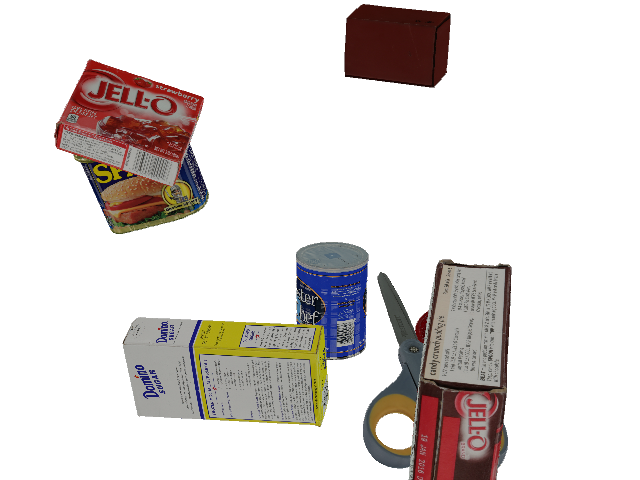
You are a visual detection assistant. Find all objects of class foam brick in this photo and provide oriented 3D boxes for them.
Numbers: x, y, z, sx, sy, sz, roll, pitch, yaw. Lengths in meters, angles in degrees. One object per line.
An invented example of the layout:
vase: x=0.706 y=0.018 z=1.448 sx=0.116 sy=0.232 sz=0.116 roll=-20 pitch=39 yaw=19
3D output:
foam brick: x=0.063 y=-0.161 z=0.880 sx=0.078 sy=0.051 sz=0.053 roll=10 pitch=27 yaw=17

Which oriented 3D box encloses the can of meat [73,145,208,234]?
can of meat: x=-0.161 y=-0.060 z=0.978 sx=0.102 sy=0.084 sz=0.057 roll=-13 pitch=30 yaw=9

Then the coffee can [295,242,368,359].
coffee can: x=0.016 y=0.085 z=1.520 sx=0.103 sy=0.140 sz=0.103 roll=0 pitch=20 yaw=0

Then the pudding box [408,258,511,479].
pudding box: x=0.062 y=0.072 z=0.471 sx=0.039 sy=0.090 sz=0.113 roll=6 pitch=26 yaw=6

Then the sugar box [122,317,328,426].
sugar box: x=-0.084 y=0.118 z=0.968 sx=0.176 sy=0.093 sz=0.048 roll=4 pitch=36 yaw=10

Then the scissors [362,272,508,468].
scissors: x=0.048 y=0.085 z=0.703 sx=0.096 sy=0.016 sz=0.202 roll=-11 pitch=36 yaw=-23

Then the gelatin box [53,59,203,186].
gelatin box: x=-0.135 y=-0.085 z=0.758 sx=0.089 sy=0.073 sz=0.030 roll=19 pitch=-44 yaw=-7

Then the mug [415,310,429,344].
mug: x=0.149 y=0.115 z=1.092 sx=0.093 sy=0.081 sz=0.117 roll=9 pitch=36 yaw=23
